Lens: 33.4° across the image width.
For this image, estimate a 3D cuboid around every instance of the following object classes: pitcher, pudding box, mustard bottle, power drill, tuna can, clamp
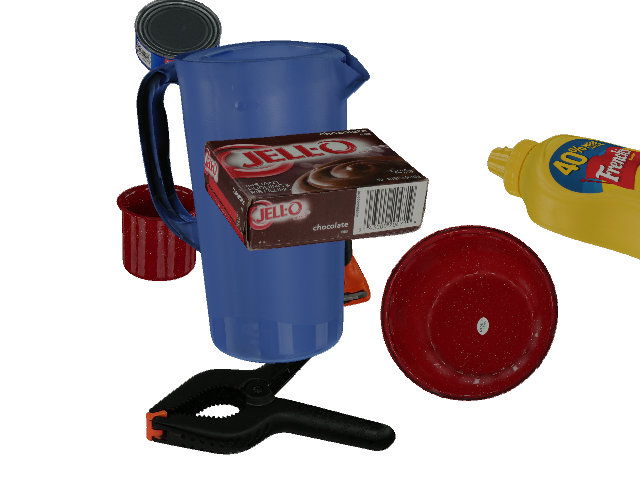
[{"bbox_3d":[-0.050,-0.034,0.839,0.144,0.243,0.149,-10,18,-26],"label":"pitcher"},{"bbox_3d":[-0.005,-0.033,0.642,0.113,0.039,0.090,-5,28,-21],"label":"pudding box"},{"bbox_3d":[0.197,-0.030,0.713,0.192,0.058,0.096,21,39,36],"label":"mustard bottle"},{"bbox_3d":[0.004,-0.040,1.065,0.057,0.187,0.184,-10,21,-1],"label":"power drill"},{"bbox_3d":[-0.143,-0.202,1.069,0.086,0.086,0.034,0,-35,-9],"label":"tuna can"},{"bbox_3d":[-0.048,0.149,0.946,0.209,0.036,0.165,-14,38,-25],"label":"clamp"}]

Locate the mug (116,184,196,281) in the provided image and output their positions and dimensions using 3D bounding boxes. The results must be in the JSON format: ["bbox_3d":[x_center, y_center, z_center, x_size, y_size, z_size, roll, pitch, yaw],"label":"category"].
[{"bbox_3d":[-0.186,-0.012,1.187,0.093,0.081,0.117,-18,34,-37],"label":"mug"}]

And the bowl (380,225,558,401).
[{"bbox_3d":[0.136,0.069,0.937,0.162,0.162,0.055,0,7,-2],"label":"bowl"}]
